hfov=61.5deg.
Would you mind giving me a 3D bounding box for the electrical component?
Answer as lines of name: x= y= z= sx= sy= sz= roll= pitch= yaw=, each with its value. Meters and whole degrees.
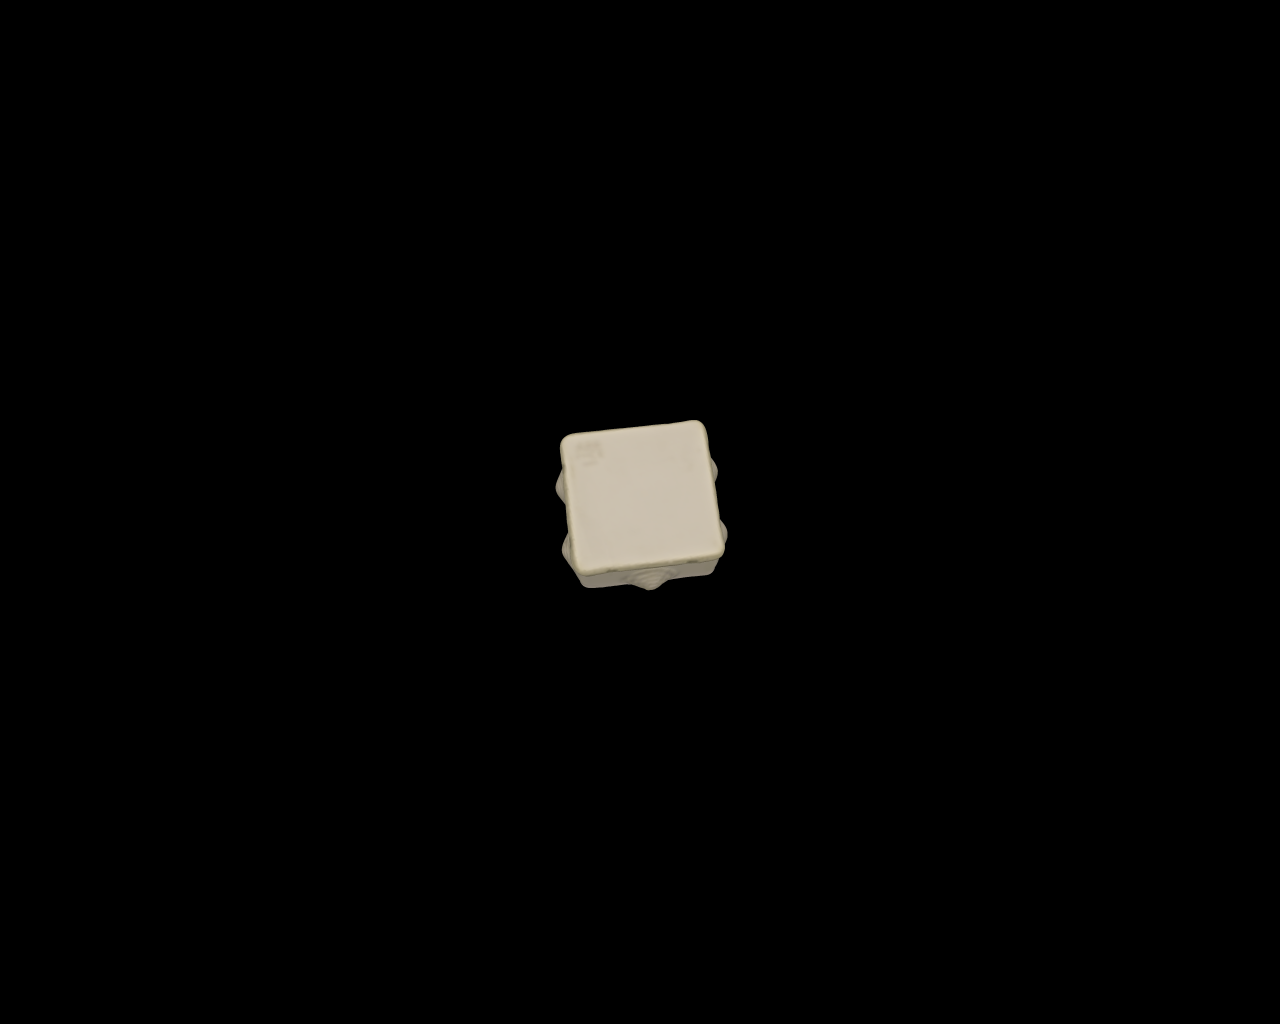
electrical component: x=0.001 y=-0.003 z=0.650 sx=0.100 sy=0.100 sz=0.048 roll=-7 pitch=-19 yaw=-2
